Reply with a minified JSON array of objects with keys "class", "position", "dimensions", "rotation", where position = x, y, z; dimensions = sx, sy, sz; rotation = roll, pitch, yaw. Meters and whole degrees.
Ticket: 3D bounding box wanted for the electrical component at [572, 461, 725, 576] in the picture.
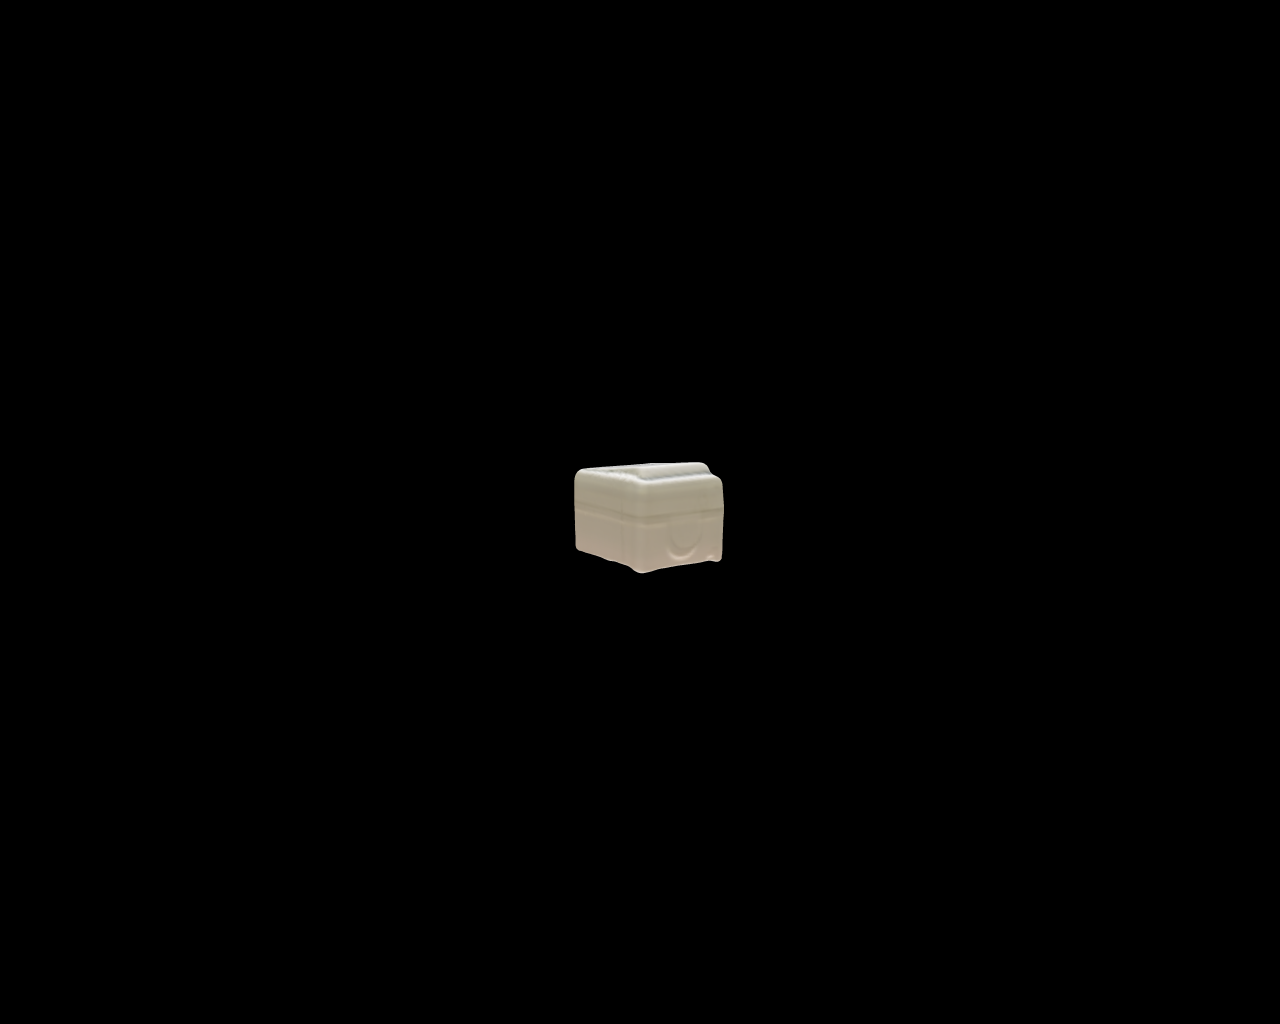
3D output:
[{"class":"electrical component","position":[0.001,-0.003,0.650],"dimensions":[0.062,0.061,0.096],"rotation":[-6,11,-31]}]
